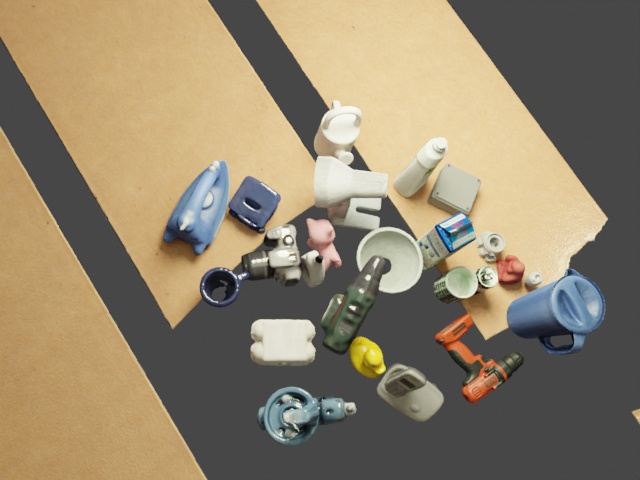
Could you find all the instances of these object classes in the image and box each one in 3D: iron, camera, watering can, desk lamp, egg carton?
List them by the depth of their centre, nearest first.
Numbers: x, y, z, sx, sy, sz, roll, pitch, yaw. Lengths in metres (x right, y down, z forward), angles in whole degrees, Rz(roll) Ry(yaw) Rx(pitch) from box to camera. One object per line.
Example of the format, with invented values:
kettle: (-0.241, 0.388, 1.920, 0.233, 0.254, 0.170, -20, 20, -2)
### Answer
egg carton: (-0.085, 0.238, 1.323, 0.150, 0.069, 0.107, 1, 74, -10)
iron: (-0.275, -0.104, 1.349, 0.118, 0.141, 0.258, 21, 71, -3)
camera: (-0.117, 0.039, 1.358, 0.137, 0.100, 0.143, -7, 75, -12)
desk lamp: (0.071, -0.113, 1.378, 0.203, 0.213, 0.118, 8, 73, -8)
watering can: (0.052, -0.270, 1.430, 0.101, 0.194, 0.173, -26, 80, -16)

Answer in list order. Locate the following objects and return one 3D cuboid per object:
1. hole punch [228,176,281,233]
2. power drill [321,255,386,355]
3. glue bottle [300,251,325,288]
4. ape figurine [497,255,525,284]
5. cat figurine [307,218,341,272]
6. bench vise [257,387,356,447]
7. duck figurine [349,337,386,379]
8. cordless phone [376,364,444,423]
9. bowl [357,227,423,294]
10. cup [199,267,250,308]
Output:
hole punch: (-0.158, -0.086, 1.392, 0.108, 0.091, 0.101, 32, 71, 0)
power drill: (0.068, 0.154, 1.303, 0.075, 0.208, 0.230, 27, 71, -2)
glue bottle: (-0.013, 0.059, 1.334, 0.037, 0.173, 0.078, -23, 79, -16)
ape figurine: (0.494, 0.076, 1.466, 0.076, 0.092, 0.078, 44, 72, 4)
cat figurine: (0.013, 0.005, 1.383, 0.067, 0.117, 0.128, -23, 79, -16)
bench vise: (-0.026, 0.360, 1.220, 0.208, 0.219, 0.121, -21, 79, -15)
duck figurine: (0.116, 0.274, 1.342, 0.078, 0.086, 0.104, -32, 82, -17)
cordless phone: (0.218, 0.341, 1.289, 0.147, 0.185, 0.094, 32, 71, 0)
bowl: (0.166, 0.057, 1.419, 0.167, 0.074, 0.167, 3, 74, -10)
cup: (-0.218, 0.110, 1.322, 0.118, 0.095, 0.091, -26, 80, -16)
